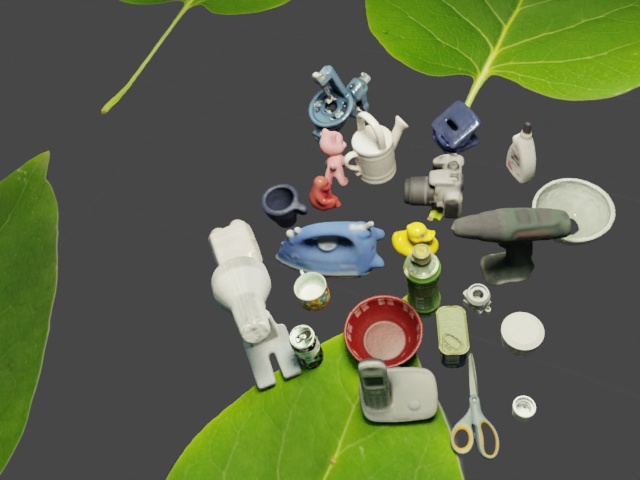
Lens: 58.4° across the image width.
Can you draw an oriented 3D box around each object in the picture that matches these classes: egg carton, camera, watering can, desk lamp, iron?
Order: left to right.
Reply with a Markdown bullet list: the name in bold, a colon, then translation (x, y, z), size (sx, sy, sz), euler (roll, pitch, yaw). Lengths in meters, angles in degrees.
- **egg carton**: translation (-0.198, 0.024, 1.348), size (0.107, 0.069, 0.150), euler (-24, 56, -5)
- **desk lamp**: translation (-0.128, 0.163, 1.156), size (0.118, 0.214, 0.203), euler (-24, 56, -4)
- **iron**: translation (0.012, 0.005, 1.275), size (0.258, 0.142, 0.118), euler (-2, 57, 10)
- **watering can**: translation (0.132, -0.235, 1.375), size (0.100, 0.194, 0.173), euler (28, 67, 26)
- **camera**: translation (0.266, -0.133, 1.338), size (0.136, 0.101, 0.143), euler (1, 58, 12)

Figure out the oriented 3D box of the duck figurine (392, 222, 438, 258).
- **duck figurine**: translation (0.211, -0.007, 1.276), size (0.104, 0.086, 0.077), euler (9, 60, 17)

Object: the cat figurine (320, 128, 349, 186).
- **cat figurine**: translation (0.033, -0.215, 1.428), size (0.067, 0.118, 0.128), euler (-4, 57, 9)

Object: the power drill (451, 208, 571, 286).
- **power drill**: translation (0.379, 0.008, 1.158), size (0.229, 0.209, 0.075), euler (-11, 56, 5)

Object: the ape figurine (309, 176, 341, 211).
- **ape figurine**: translation (0.007, -0.118, 1.385), size (0.076, 0.092, 0.078), euler (-4, 57, 9)

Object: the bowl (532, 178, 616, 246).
- **bowl**: translation (0.543, -0.048, 1.242), size (0.167, 0.075, 0.167), euler (-5, 57, 8)

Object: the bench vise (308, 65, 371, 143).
- **bench vise**: translation (0.040, -0.381, 1.473), size (0.121, 0.220, 0.207), euler (18, 63, 22)

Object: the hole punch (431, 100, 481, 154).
- **hole punch**: translation (0.336, -0.275, 1.422), size (0.101, 0.091, 0.108), euler (-28, 56, -7)

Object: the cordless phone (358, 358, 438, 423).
- **cordless phone**: translation (0.140, 0.266, 1.052), size (0.147, 0.185, 0.094), euler (-8, 56, 7)

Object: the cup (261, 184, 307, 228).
- **cup**: translation (-0.075, -0.069, 1.368), size (0.117, 0.095, 0.092), euler (19, 63, 22)

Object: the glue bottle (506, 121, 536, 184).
- **glue bottle**: translation (0.462, -0.207, 1.302), size (0.037, 0.173, 0.078), euler (-26, 56, -6)
